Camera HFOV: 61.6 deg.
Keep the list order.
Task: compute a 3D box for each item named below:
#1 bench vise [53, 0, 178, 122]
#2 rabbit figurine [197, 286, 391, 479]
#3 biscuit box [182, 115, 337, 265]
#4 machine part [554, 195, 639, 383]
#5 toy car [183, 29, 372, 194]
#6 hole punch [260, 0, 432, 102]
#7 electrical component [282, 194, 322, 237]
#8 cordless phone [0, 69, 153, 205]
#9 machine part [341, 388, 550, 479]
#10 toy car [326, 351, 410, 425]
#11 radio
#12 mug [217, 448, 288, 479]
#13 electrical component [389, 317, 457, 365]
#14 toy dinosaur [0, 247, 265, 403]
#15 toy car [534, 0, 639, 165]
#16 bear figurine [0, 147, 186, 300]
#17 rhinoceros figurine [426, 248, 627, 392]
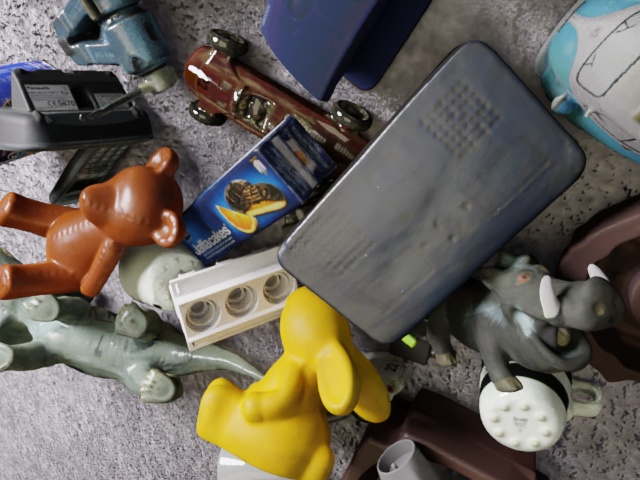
[{"bbox_3d":[-0.156,-0.239,0.456,0.241,0.129,0.223,-7,110,35],"label":"bench vise"},{"bbox_3d":[-0.019,0.131,0.516,0.163,0.121,0.173,11,77,42],"label":"rabbit figurine"},{"bbox_3d":[-0.074,-0.038,0.517,0.062,0.059,0.203,47,143,-12],"label":"biscuit box"},{"bbox_3d":[0.282,0.042,0.427,0.180,0.056,0.179,11,118,21],"label":"machine part"},{"bbox_3d":[-0.042,-0.117,0.504,0.202,0.053,0.089,34,121,8],"label":"toy car"},{"bbox_3d":[0.009,-0.184,0.426,0.116,0.092,0.142,40,128,7],"label":"hole punch"},{"bbox_3d":[-0.001,0.000,0.545,0.078,0.045,0.102,-4,112,25],"label":"electrical component"},{"bbox_3d":[-0.281,-0.089,0.574,0.184,0.146,0.089,-39,79,37],"label":"cordless phone"},{"bbox_3d":[0.131,0.278,0.596,0.202,0.087,0.200,24,122,11],"label":"machine part"},{"bbox_3d":[0.014,0.178,0.607,0.202,0.073,0.056,-32,95,33],"label":"toy car"},{"bbox_3d":[0.085,-0.031,0.439,0.131,0.073,0.229,42,109,-3],"label":"radio"},{"bbox_3d":[-0.071,0.288,0.706,0.107,0.081,0.109,-2,106,14],"label":"mug"},{"bbox_3d":[0.098,0.095,0.559,0.094,0.021,0.063,17,120,17],"label":"electrical component"},{"bbox_3d":[-0.259,0.128,0.682,0.405,0.192,0.131,19,85,0],"label":"toy dinosaur"},{"bbox_3d":[0.225,-0.099,0.357,0.162,0.103,0.109,43,125,3],"label":"toy car"},{"bbox_3d":[-0.226,-0.016,0.532,0.196,0.132,0.120,-27,65,41],"label":"bear figurine"},{"bbox_3d":[0.161,0.062,0.447,0.190,0.073,0.112,169,94,-67],"label":"rhinoceros figurine"}]
